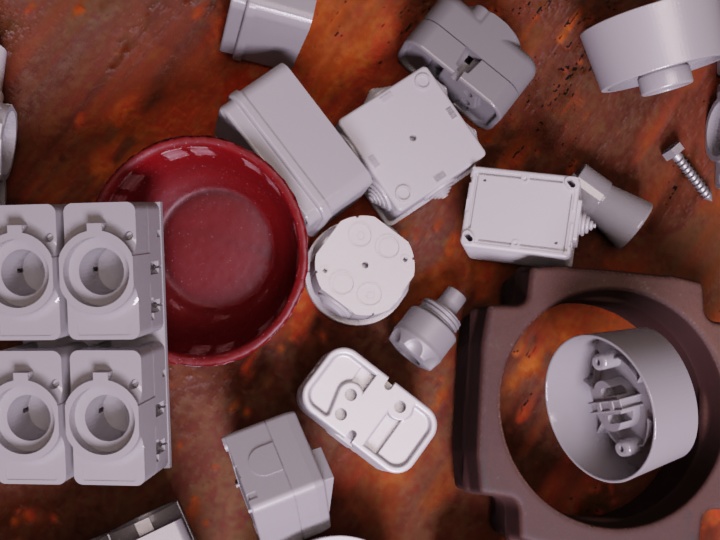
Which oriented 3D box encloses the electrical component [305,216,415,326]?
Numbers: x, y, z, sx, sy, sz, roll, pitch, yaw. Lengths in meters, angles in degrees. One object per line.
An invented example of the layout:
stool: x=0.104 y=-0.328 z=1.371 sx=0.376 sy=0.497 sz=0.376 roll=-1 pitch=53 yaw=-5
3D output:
electrical component: x=0.000 y=0.000 z=0.803 sx=0.080 sy=0.051 sz=0.080 roll=1 pitch=82 yaw=-9

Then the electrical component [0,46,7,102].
electrical component: x=-0.279 y=-0.141 z=0.787 sx=0.040 sy=0.040 sz=0.046 roll=6 pitch=75 yaw=-8

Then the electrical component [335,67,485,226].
electrical component: x=0.036 y=-0.096 z=0.824 sx=0.100 sy=0.048 sz=0.099 roll=-34 pitch=88 yaw=-12

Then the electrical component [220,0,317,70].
electrical component: x=-0.065 y=-0.202 z=0.791 sx=0.057 sy=0.113 sz=0.078 roll=13 pitch=80 yaw=-10

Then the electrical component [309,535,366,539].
electrical component: x=-0.019 y=0.240 z=0.760 sx=0.108 sy=0.060 sz=0.108 roll=1 pitch=82 yaw=-9

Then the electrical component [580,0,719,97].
electrical component: x=0.233 y=-0.170 z=0.839 sx=0.108 sy=0.108 sz=0.060 roll=-15 pitch=91 yaw=-11

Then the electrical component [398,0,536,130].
electrical component: x=0.086 y=-0.164 z=0.839 sx=0.095 sy=0.054 sz=0.059 roll=38 pitch=78 yaw=-2

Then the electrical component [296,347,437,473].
electrical component: x=0.003 y=0.102 z=0.784 sx=0.095 sy=0.059 sz=0.053 roll=38 pitch=78 yaw=-2

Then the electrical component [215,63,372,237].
electrical component: x=-0.052 y=-0.084 z=0.794 sx=0.057 sy=0.078 sz=0.113 roll=-37 pitch=89 yaw=-15

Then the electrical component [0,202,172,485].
electrical component: x=-0.191 y=0.048 z=0.728 sx=0.105 sy=0.060 sz=0.186 roll=-1 pitch=93 yaw=9

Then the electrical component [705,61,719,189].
electrical component: x=0.327 y=-0.163 z=0.851 sx=0.060 sy=0.105 sz=0.186 roll=5 pitch=81 yaw=-8

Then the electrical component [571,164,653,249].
electrical component: x=0.191 y=-0.053 z=0.847 sx=0.065 sy=0.044 sz=0.044 roll=36 pitch=78 yaw=2

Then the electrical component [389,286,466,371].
electrical component: x=0.055 y=0.041 z=0.810 sx=0.043 sy=0.043 sz=0.062 roll=40 pitch=77 yaw=-2

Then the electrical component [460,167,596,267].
electrical component: x=0.130 y=-0.037 z=0.812 sx=0.096 sy=0.061 sz=0.061 roll=7 pitch=80 yaw=14

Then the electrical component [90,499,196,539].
electrical component: x=-0.180 y=0.216 z=0.723 sx=0.150 sy=0.089 sz=0.061 roll=-24 pitch=86 yaw=-12

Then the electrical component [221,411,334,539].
electrical component: x=-0.053 y=0.151 z=0.755 sx=0.061 sy=0.096 sz=0.061 roll=-20 pitch=56 yaw=-11

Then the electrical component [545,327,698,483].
electrical component: x=0.174 y=0.087 z=0.710 sx=0.064 sy=0.099 sz=0.099 roll=-12 pitch=84 yaw=-17

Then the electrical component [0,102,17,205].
electrical component: x=-0.283 y=-0.044 z=0.745 sx=0.062 sy=0.089 sz=0.150 roll=7 pitch=81 yaw=-8
